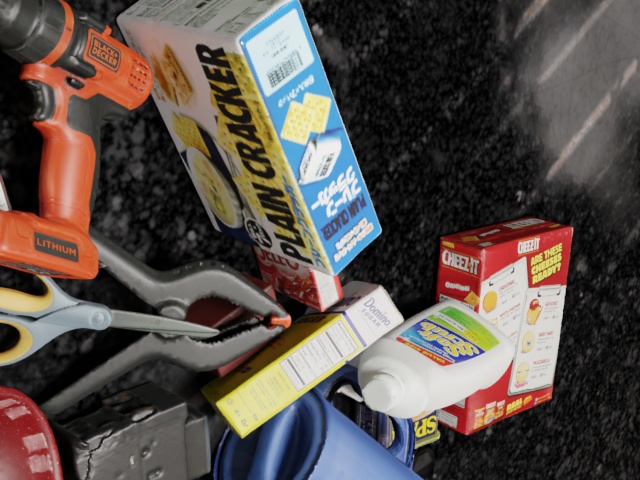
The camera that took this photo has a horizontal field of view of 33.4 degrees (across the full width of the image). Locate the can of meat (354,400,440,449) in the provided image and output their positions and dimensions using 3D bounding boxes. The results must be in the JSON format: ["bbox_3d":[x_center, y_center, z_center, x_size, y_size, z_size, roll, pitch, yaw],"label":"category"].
[{"bbox_3d":[0.081,0.173,1.125,0.101,0.058,0.084,-11,109,-41],"label":"can of meat"}]

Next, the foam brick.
[{"bbox_3d":[-0.080,0.072,0.939,0.078,0.053,0.051,-35,126,-28],"label":"foam brick"}]

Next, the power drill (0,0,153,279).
[{"bbox_3d":[-0.194,-0.075,0.733,0.184,0.057,0.187,25,72,-56],"label":"power drill"}]

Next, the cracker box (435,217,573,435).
[{"bbox_3d":[0.200,0.092,1.199,0.163,0.072,0.214,-12,111,-42],"label":"cracker box"}]

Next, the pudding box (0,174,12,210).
[{"bbox_3d":[-0.266,-0.031,0.736,0.089,0.039,0.113,-31,125,-35],"label":"pudding box"}]

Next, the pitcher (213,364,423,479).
[{"bbox_3d":[0.031,0.236,1.020,0.242,0.149,0.145,40,35,-36],"label":"pitcher"}]

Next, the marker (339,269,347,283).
[{"bbox_3d":[-0.007,0.001,1.007,0.020,0.020,0.121,-51,133,-18],"label":"marker"}]

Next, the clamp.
[{"bbox_3d":[-0.129,0.070,0.859,0.209,0.036,0.164,9,102,-20],"label":"clamp"}]

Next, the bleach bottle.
[{"bbox_3d":[0.104,0.121,1.007,0.068,0.103,0.250,-58,164,19],"label":"bleach bottle"}]

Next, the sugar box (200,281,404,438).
[{"bbox_3d":[-0.018,0.102,0.947,0.176,0.093,0.048,-38,100,-12],"label":"sugar box"}]

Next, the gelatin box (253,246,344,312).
[{"bbox_3d":[-0.024,0.016,0.946,0.030,0.089,0.073,-32,124,-29],"label":"gelatin box"}]

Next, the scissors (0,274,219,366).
[{"bbox_3d":[-0.185,0.073,0.815,0.201,0.016,0.096,26,98,-23],"label":"scissors"}]

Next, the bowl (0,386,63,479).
[{"bbox_3d":[-0.252,0.191,0.783,0.162,0.055,0.162,-7,90,-74],"label":"bowl"}]
